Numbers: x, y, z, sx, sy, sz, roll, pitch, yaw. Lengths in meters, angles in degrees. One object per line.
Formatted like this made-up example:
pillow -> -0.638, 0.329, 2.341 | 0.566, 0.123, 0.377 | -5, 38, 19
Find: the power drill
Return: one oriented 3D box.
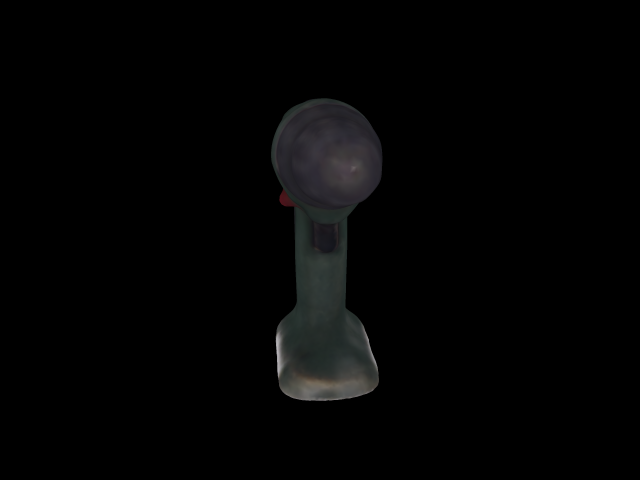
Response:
power drill -> 0.004, 0.001, 0.400 | 0.075, 0.208, 0.229 | -3, 26, -6
